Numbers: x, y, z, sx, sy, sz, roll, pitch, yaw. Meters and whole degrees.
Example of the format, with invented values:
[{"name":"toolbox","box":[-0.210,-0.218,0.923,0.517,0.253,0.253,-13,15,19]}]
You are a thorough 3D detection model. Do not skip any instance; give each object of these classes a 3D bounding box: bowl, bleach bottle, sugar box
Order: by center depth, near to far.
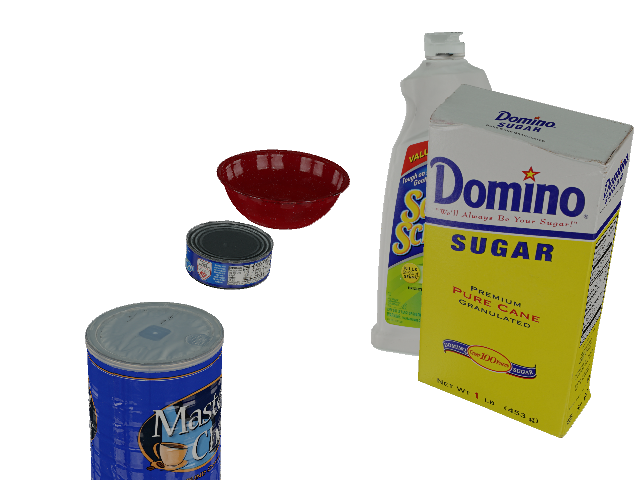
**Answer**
[{"name":"sugar box","box":[0.101,0.014,0.558,0.093,0.176,0.048,19,42,27]},{"name":"bleach bottle","box":[0.090,-0.036,0.841,0.103,0.251,0.068,5,14,27]},{"name":"bowl","box":[-0.047,-0.057,1.298,0.162,0.055,0.162,4,26,-2]}]

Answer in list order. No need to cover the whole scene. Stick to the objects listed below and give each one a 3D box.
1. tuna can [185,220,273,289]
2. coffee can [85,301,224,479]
[{"name":"tuna can","box":[-0.090,0.014,1.053,0.086,0.034,0.086,6,27,-3]},{"name":"coffee can","box":[-0.127,0.132,0.821,0.103,0.140,0.103,3,22,-1]}]
